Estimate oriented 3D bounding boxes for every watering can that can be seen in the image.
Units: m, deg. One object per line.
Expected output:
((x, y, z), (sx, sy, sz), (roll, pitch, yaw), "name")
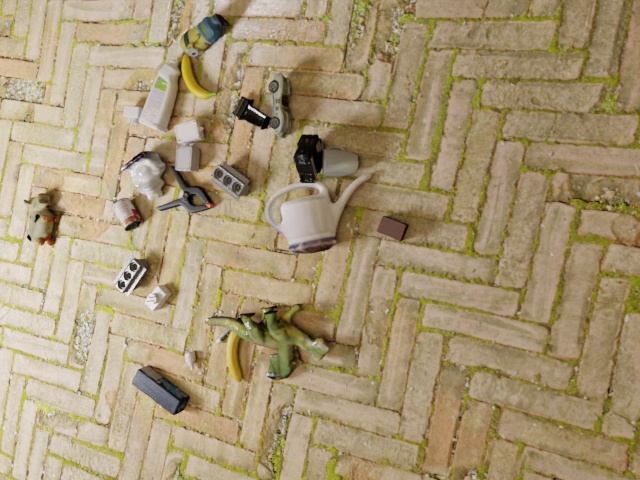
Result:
((0.005, -0.079, 1.571), (0.347, 0.104, 0.225), (-11, 86, 10), "watering can")

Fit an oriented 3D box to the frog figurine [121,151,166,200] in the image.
((-0.594, -0.227, 1.801), (0.137, 0.125, 0.157), (-33, 116, 9), "frog figurine")

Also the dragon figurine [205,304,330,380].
((-0.160, 0.331, 1.624), (0.409, 0.123, 0.242), (-10, 94, 20), "dragon figurine")
